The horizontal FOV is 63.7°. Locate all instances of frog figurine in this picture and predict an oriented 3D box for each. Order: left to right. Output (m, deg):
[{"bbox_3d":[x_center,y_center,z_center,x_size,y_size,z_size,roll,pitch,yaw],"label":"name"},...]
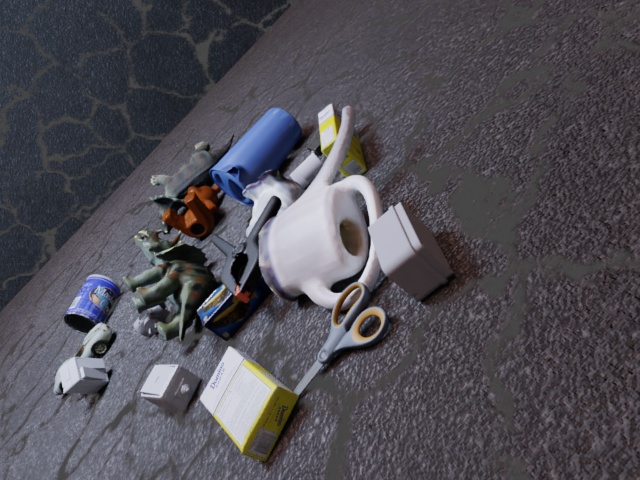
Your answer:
[{"bbox_3d":[-0.088,-0.043,1.031,0.136,0.122,0.161,-20,73,29],"label":"frog figurine"}]

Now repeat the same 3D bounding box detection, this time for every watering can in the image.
[{"bbox_3d":[0.003,-0.042,0.833,0.222,0.103,0.355,-26,52,31],"label":"watering can"}]
